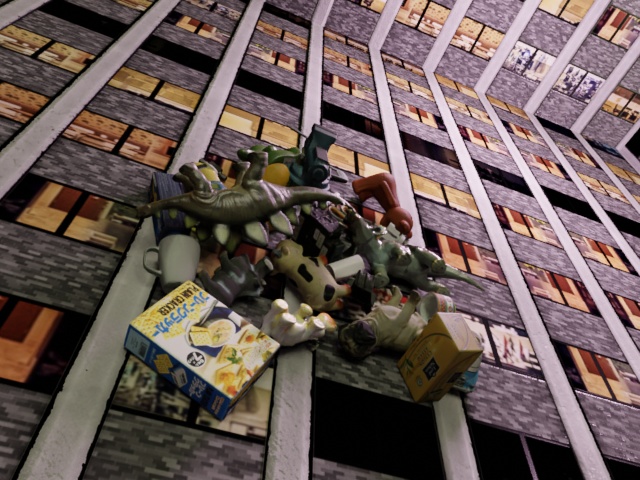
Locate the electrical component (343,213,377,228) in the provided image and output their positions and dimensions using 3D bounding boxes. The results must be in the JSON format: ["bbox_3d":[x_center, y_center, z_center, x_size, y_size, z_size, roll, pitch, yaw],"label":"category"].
[{"bbox_3d":[0.108,-0.031,1.420,0.102,0.078,0.045,17,-4,3],"label":"electrical component"}]

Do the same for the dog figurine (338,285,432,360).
[{"bbox_3d":[0.140,0.210,1.126,0.190,0.121,0.172,-37,97,-20],"label":"dog figurine"}]

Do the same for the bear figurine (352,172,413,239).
[{"bbox_3d":[0.184,-0.087,1.526,0.120,0.132,0.196,28,45,-72],"label":"bear figurine"}]

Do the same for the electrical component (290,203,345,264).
[{"bbox_3d":[-0.003,-0.004,1.267,0.058,0.114,0.134,-17,52,-42],"label":"electrical component"}]

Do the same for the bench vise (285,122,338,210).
[{"bbox_3d":[-0.039,-0.165,1.347,0.129,0.240,0.224,15,30,-26],"label":"bench vise"}]

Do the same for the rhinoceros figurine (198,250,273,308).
[{"bbox_3d":[-0.169,0.080,1.083,0.112,0.073,0.190,37,38,13],"label":"rhinoceros figurine"}]

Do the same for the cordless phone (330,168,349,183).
[{"bbox_3d":[0.011,-0.166,1.522,0.184,0.088,0.147,9,38,-31],"label":"cordless phone"}]

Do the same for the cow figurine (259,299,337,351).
[{"bbox_3d":[-0.043,0.177,1.040,0.167,0.098,0.068,19,24,-44],"label":"cow figurine"}]

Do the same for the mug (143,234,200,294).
[{"bbox_3d":[-0.286,0.051,1.043,0.109,0.080,0.107,13,44,-27],"label":"mug"}]

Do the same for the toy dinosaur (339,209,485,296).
[{"bbox_3d":[0.210,0.051,1.341,0.404,0.131,0.192,21,19,-27],"label":"toy dinosaur"}]

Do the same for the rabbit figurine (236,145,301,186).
[{"bbox_3d":[-0.154,-0.204,1.464,0.159,0.121,0.170,-10,30,-32],"label":"rabbit figurine"}]

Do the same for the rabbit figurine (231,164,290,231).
[{"bbox_3d":[-0.138,-0.108,1.267,0.162,0.173,0.122,-12,54,-48],"label":"rabbit figurine"}]

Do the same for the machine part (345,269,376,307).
[{"bbox_3d":[0.092,0.108,1.181,0.084,0.138,0.039,37,71,10],"label":"machine part"}]

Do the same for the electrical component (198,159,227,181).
[{"bbox_3d":[-0.288,-0.178,1.391,0.094,0.021,0.063,36,36,12],"label":"electrical component"}]

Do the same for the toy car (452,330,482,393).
[{"bbox_3d":[0.299,0.241,1.156,0.109,0.102,0.162,21,33,-6],"label":"toy car"}]

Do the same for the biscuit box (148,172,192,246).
[{"bbox_3d":[-0.334,-0.067,1.182,0.063,0.059,0.203,6,39,-29],"label":"biscuit box"}]

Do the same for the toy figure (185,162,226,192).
[{"bbox_3d":[-0.270,-0.118,1.275,0.089,0.082,0.180,1,44,-35],"label":"toy figure"}]

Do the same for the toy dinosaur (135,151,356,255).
[{"bbox_3d":[-0.146,-0.079,1.140,0.471,0.105,0.198,-12,87,-20],"label":"toy dinosaur"}]

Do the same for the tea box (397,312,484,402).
[{"bbox_3d":[0.233,0.233,1.063,0.068,0.169,0.098,6,38,-29],"label":"tea box"}]

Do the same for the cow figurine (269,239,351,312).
[{"bbox_3d":[-0.036,0.076,1.174,0.127,0.085,0.195,-7,49,-45],"label":"cow figurine"}]
